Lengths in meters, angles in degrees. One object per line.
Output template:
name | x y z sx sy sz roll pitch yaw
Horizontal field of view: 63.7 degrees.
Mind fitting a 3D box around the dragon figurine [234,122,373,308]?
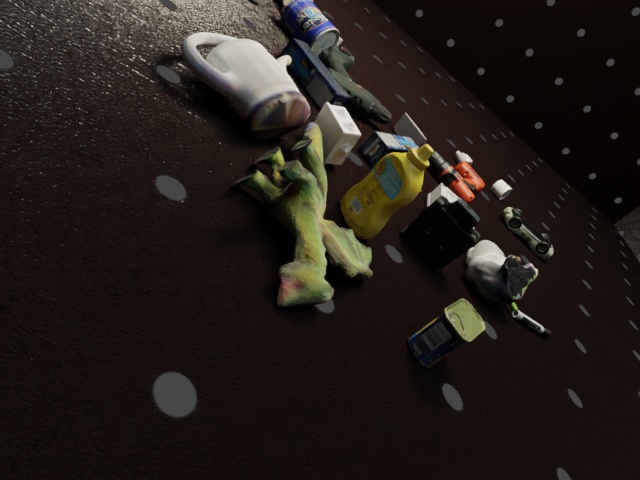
dragon figurine | 0.002 -0.040 0.797 0.240 0.121 0.418 56 28 -15

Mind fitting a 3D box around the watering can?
watering can | -0.099 -0.291 0.950 0.226 0.102 0.351 52 31 11

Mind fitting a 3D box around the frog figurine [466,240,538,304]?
frog figurine | 0.366 0.066 1.112 0.137 0.122 0.160 0 10 -30
